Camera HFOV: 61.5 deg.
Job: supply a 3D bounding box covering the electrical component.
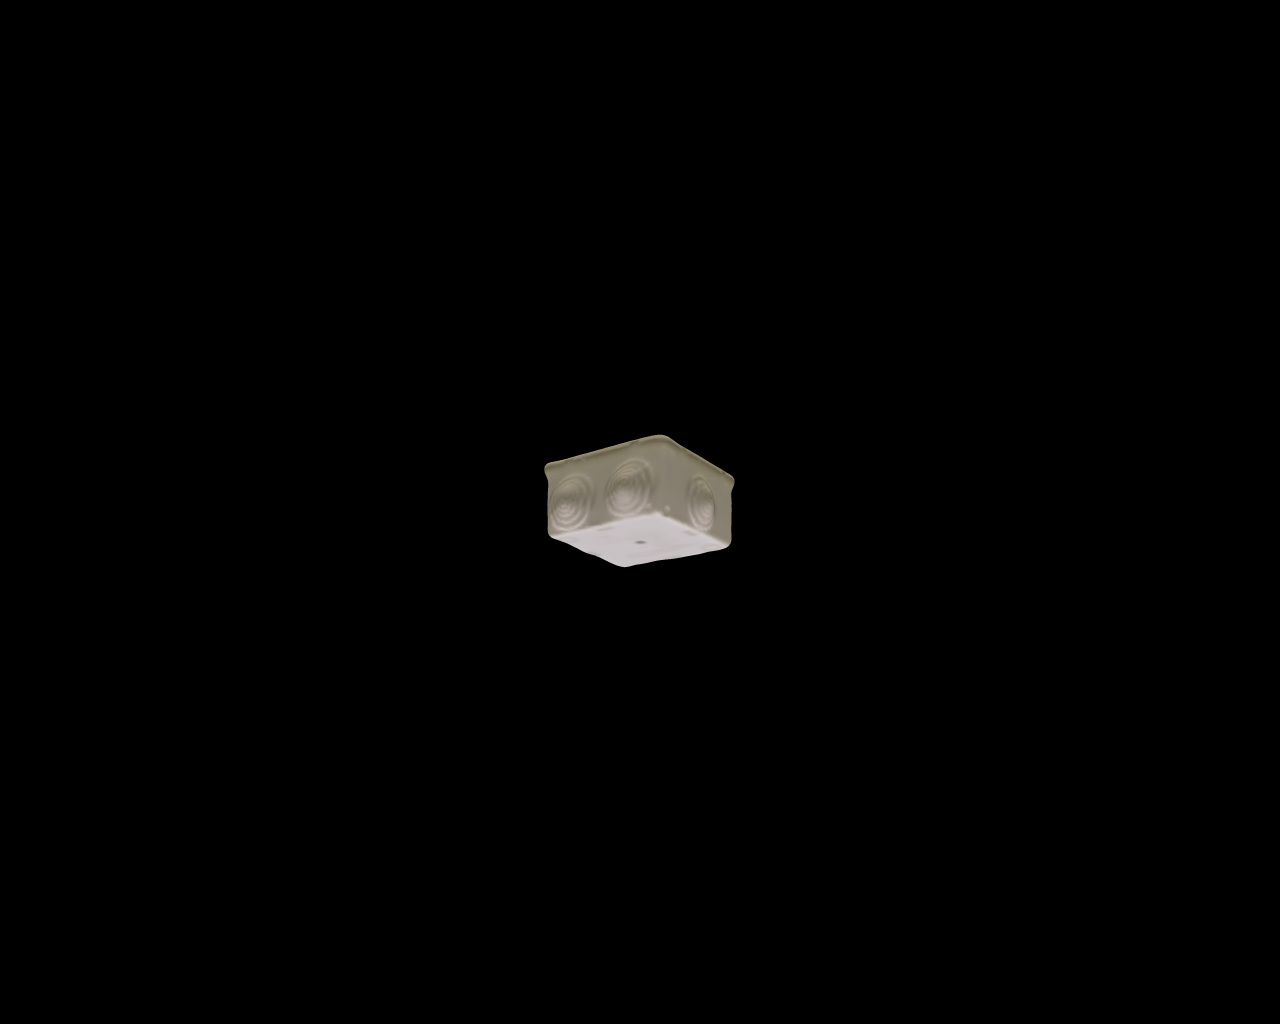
[{"bbox_3d":[0.001,-0.003,0.650,0.099,0.048,0.099,-12,-23,31],"label":"electrical component"}]
